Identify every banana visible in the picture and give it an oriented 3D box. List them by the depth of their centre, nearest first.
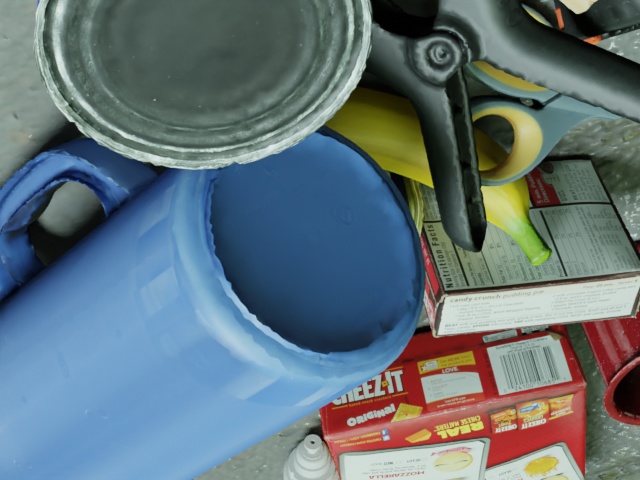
[{"bbox_3d":[0.026,-0.045,0.511,0.197,0.069,0.037,16,128,-17],"label":"banana"}]

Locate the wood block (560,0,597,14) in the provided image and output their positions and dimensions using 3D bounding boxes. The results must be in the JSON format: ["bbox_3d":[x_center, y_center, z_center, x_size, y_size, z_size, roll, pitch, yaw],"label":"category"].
[{"bbox_3d":[0.043,-0.177,0.348,0.205,0.091,0.090,26,126,-35],"label":"wood block"}]

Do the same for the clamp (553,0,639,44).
[{"bbox_3d":[0.179,-0.111,0.417,0.164,0.036,0.210,-17,-174,-25],"label":"clamp"}]

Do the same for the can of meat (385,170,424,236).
[{"bbox_3d":[-0.004,0.001,0.565,0.083,0.057,0.102,7,136,-17],"label":"can of meat"}]

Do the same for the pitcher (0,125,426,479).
[{"bbox_3d":[-0.070,0.033,0.475,0.149,0.145,0.243,21,149,-25],"label":"pitcher"}]

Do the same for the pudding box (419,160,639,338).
[{"bbox_3d":[0.104,0.002,0.564,0.113,0.090,0.039,-6,138,-7],"label":"pudding box"}]

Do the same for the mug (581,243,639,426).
[{"bbox_3d":[0.214,0.060,0.662,0.093,0.081,0.117,-35,134,24],"label":"mug"}]

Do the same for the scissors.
[{"bbox_3d":[0.131,-0.054,0.530,0.201,0.016,0.096,22,88,-31],"label":"scissors"}]

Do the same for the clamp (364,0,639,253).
[{"bbox_3d":[0.065,-0.082,0.437,0.120,0.039,0.171,-26,108,28],"label":"clamp"}]

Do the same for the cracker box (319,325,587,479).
[{"bbox_3d":[0.095,0.144,0.738,0.164,0.072,0.213,-13,140,3],"label":"cracker box"}]

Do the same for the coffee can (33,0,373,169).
[{"bbox_3d":[-0.045,-0.109,0.366,0.102,0.140,0.103,-7,139,-6],"label":"coffee can"}]
